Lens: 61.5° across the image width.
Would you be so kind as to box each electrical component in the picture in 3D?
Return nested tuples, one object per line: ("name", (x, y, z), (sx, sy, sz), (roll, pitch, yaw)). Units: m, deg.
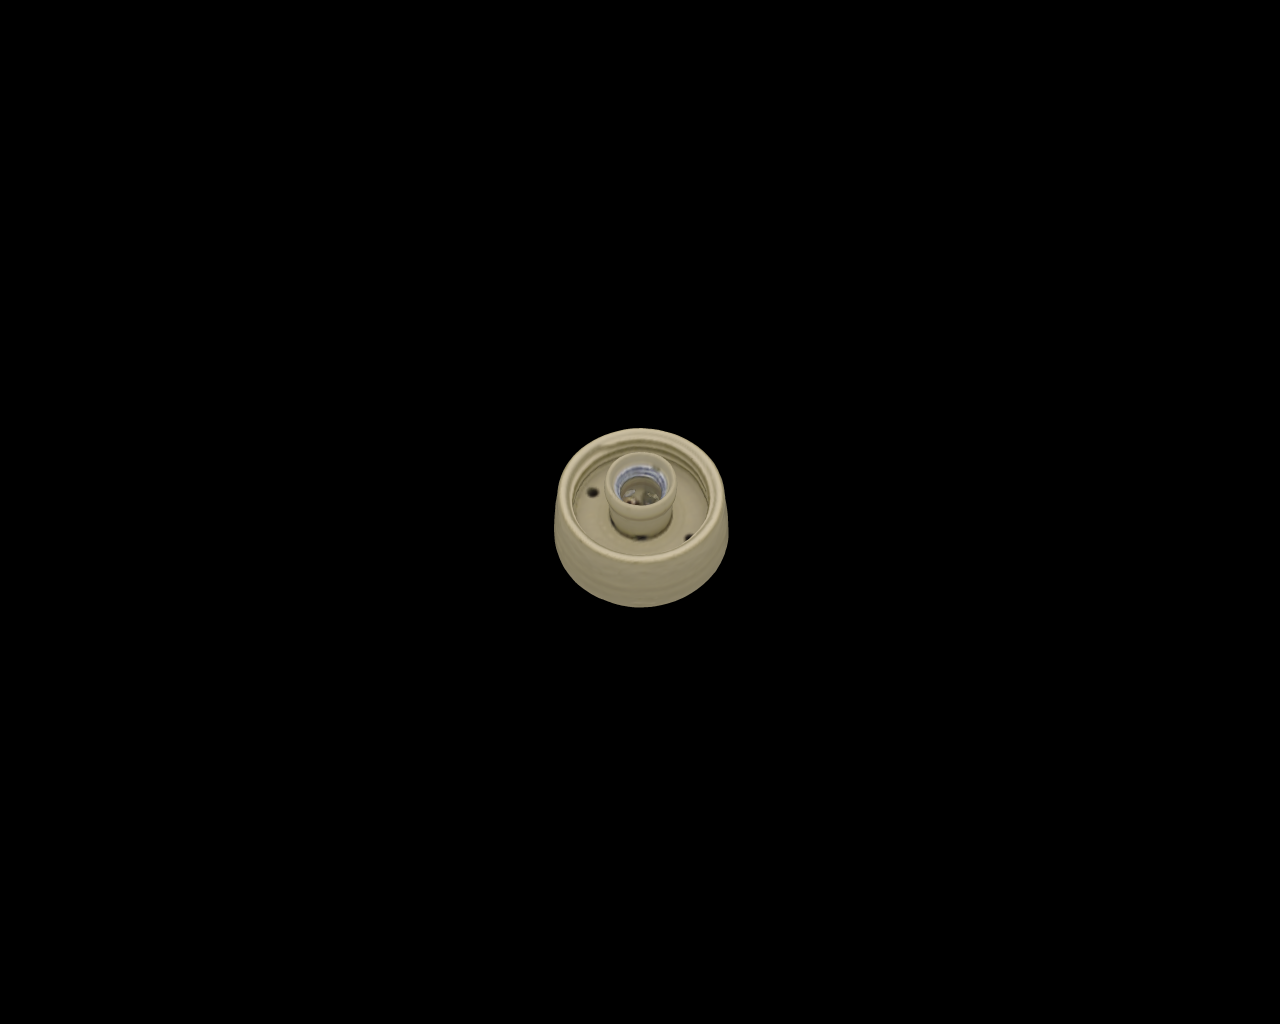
("electrical component", (0.001, -0.003, 0.650), (0.108, 0.108, 0.060), (0, -34, 0))
